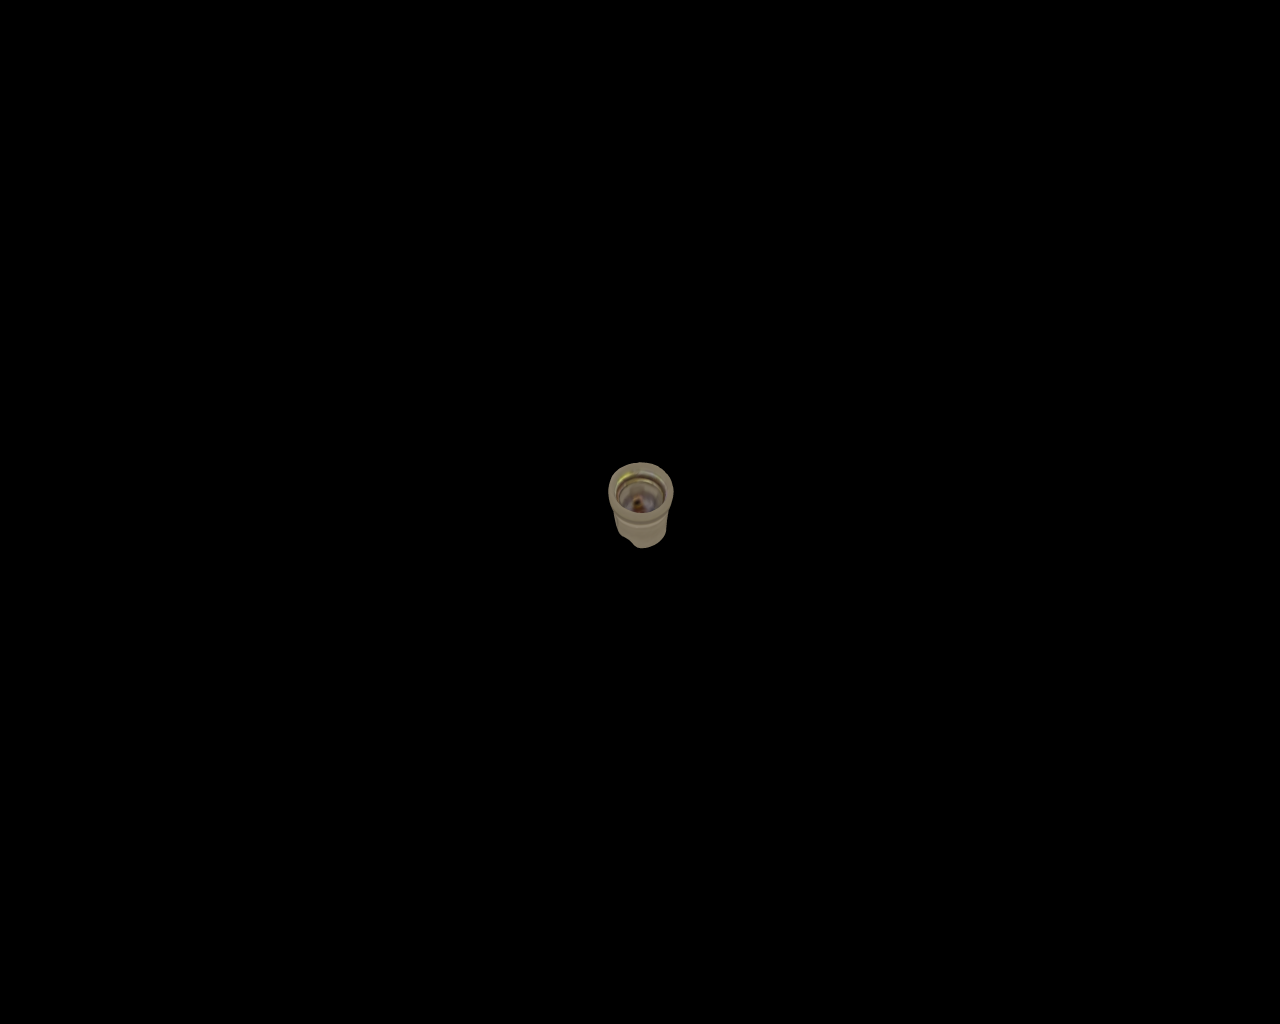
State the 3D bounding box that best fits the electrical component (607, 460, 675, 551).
[{"bbox_3d":[0.001,-0.003,0.650,0.040,0.040,0.046,0,-33,0],"label":"electrical component"}]
